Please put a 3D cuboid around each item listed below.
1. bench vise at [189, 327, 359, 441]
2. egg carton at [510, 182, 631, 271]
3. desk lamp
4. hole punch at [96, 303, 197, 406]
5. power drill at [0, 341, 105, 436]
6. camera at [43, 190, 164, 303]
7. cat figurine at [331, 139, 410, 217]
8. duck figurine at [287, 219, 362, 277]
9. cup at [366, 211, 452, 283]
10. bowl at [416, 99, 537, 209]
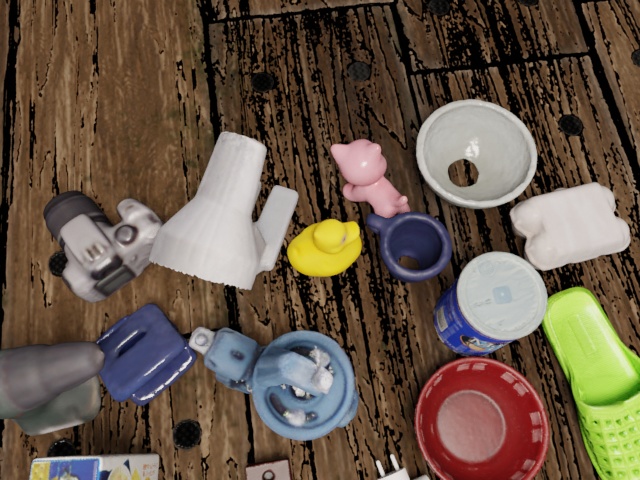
[{"bbox_3d":[-0.054,0.155,0.636,0.207,0.220,0.121,5,70,1],"label":"bench vise"},{"bbox_3d":[0.342,-0.019,0.789,0.150,0.069,0.107,-14,71,-6],"label":"egg carton"},{"bbox_3d":[-0.109,-0.024,0.703,0.118,0.213,0.203,17,71,5],"label":"desk lamp"},{"bbox_3d":[-0.224,0.139,0.706,0.109,0.091,0.101,-41,76,-14],"label":"hole punch"},{"bbox_3d":[-0.323,0.167,0.632,0.229,0.208,0.075,-14,71,-6],"label":"power drill"},{"bbox_3d":[-0.291,-0.013,0.754,0.143,0.101,0.136,-39,76,-14],"label":"camera"},{"bbox_3d":[0.072,-0.084,0.779,0.067,0.118,0.127,-39,76,-14],"label":"cat figurine"},{"bbox_3d":[0.007,0.003,0.764,0.104,0.086,0.077,-16,71,-7],"label":"duck figurine"},{"bbox_3d":[0.108,0.014,0.758,0.117,0.095,0.092,32,73,10],"label":"cup"},{"bbox_3d":[0.214,-0.111,0.816,0.167,0.075,0.167,1,70,-1],"label":"bowl"}]
